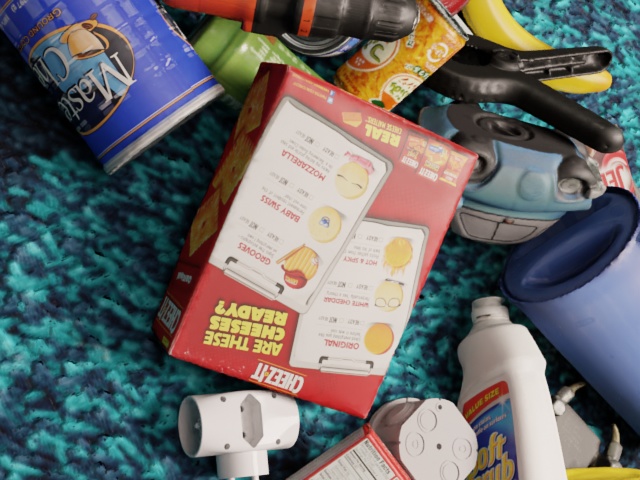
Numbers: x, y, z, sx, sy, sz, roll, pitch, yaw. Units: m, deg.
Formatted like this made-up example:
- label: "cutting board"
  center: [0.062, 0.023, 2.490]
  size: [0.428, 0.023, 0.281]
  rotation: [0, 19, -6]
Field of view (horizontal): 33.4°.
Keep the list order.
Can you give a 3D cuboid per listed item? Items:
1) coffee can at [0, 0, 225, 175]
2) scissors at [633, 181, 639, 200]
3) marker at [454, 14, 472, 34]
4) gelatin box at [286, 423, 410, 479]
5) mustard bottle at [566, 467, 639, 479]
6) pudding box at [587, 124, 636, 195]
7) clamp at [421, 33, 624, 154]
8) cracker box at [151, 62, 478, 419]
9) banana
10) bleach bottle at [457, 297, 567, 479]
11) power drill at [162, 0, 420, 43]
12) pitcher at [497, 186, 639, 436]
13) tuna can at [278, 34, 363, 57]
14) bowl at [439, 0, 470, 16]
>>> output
- label: "coffee can"
  center: [-0.148, -0.132, 0.747]
  size: [0.102, 0.103, 0.140]
  rotation: [-40, 99, -31]
- label: "scissors"
  center: [0.321, 0.002, 1.038]
  size: [0.201, 0.016, 0.096]
  rotation: [43, 60, -14]
- label: "marker"
  center: [0.122, -0.194, 0.969]
  size: [0.121, 0.020, 0.020]
  rotation: [49, 59, -10]
- label: "gelatin box"
  center: [0.021, 0.190, 0.785]
  size: [0.089, 0.030, 0.073]
  rotation: [-36, 98, 2]
- label: "mustard bottle"
  center: [0.228, 0.287, 0.873]
  size: [0.096, 0.058, 0.191]
  rotation: [0, 92, -14]
- label: "pudding box"
  center: [0.240, -0.055, 0.990]
  size: [0.113, 0.039, 0.090]
  rotation: [-12, 85, -31]
- label: "clamp"
  center: [0.160, -0.136, 0.909]
  size: [0.210, 0.036, 0.164]
  rotation: [9, 36, -3]
- label: "cracker box"
  center: [-0.005, 0.001, 0.774]
  size: [0.164, 0.072, 0.214]
  rotation: [22, 93, -23]
- label: "banana"
  center: [0.187, -0.190, 0.982]
  size: [0.197, 0.070, 0.037]
  rotation: [42, 27, -23]
- label: "bleach bottle"
  center: [0.146, 0.172, 0.857]
  size: [0.067, 0.103, 0.251]
  rotation: [10, 65, -36]
- label: "power drill"
  center: [-0.018, -0.220, 0.781]
  size: [0.184, 0.057, 0.187]
  rotation: [10, 46, -7]
- label: "pitcher"
  center: [0.280, 0.078, 0.908]
  size: [0.145, 0.149, 0.242]
  rotation: [-42, 112, 2]
- label: "tuna can"
  center: [0.000, -0.190, 0.856]
  size: [0.086, 0.086, 0.033]
  rotation: [65, 21, -1]
- label: "bowl"
  center: [0.079, -0.242, 0.883]
  size: [0.162, 0.055, 0.162]
  rotation: [-5, 117, -11]
